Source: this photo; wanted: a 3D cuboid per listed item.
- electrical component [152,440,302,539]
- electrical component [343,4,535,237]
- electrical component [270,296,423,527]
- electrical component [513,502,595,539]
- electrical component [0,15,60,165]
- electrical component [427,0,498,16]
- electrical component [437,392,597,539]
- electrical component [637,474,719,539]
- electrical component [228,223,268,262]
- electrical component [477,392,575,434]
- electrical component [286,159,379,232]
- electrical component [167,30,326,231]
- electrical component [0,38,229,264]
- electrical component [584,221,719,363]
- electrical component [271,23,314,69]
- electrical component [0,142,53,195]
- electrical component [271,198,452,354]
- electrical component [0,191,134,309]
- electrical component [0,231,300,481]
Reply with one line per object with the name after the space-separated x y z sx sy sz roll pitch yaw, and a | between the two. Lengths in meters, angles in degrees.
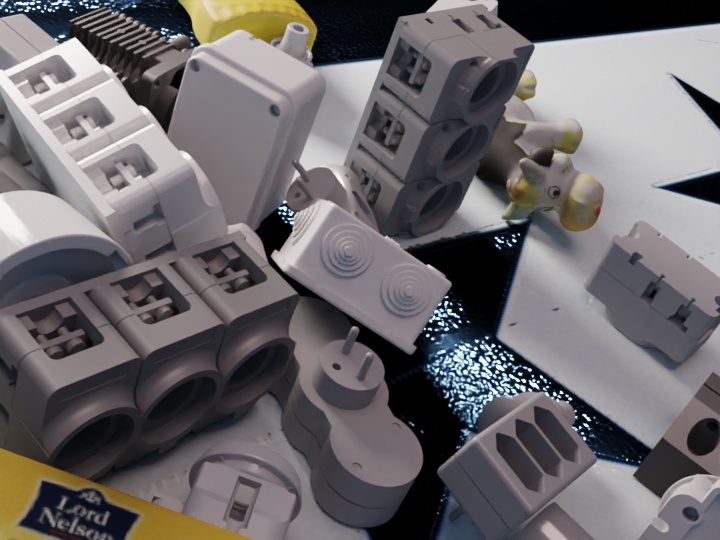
-0.060 0.120 0.515 0.078 0.058 0.057 21 41 -3 | electrical component
0.053 -0.101 0.755 0.089 0.150 0.062 -21 55 -42 | electrical component
-0.009 0.064 0.592 0.052 0.073 0.138 -5 46 -31 | electrical component
0.118 0.165 0.562 0.081 0.043 0.043 43 42 23 | electrical component
-0.232 -0.106 0.671 0.047 0.083 0.076 39 40 19 | electrical component
0.080 -0.195 0.943 0.050 0.055 0.089 22 51 24 | electrical component
0.074 0.113 0.576 0.066 0.076 0.047 -24 71 -44 | electrical component
0.192 0.148 0.602 0.058 0.078 0.057 38 21 18 | electrical component
-0.075 0.005 0.653 0.043 0.043 0.062 1 45 -26 | electrical component
0.104 0.093 0.641 0.062 0.048 0.048 -12 50 -45 | electrical component
-0.023 -0.041 0.713 0.079 0.043 0.077 52 17 -42 | electrical component
-0.080 -0.088 0.703 0.078 0.113 0.057 30 36 9 | electrical component
-0.143 -0.058 0.630 0.062 0.089 0.150 -31 53 -18 | electrical component
0.214 0.018 0.774 0.089 0.055 0.050 41 42 21 | electrical component
-0.057 -0.163 0.843 0.048 0.062 0.048 14 39 -12 | electrical component
-0.215 -0.049 0.649 0.046 0.040 0.040 39 40 10 | electrical component
0.000 0.000 0.635 0.100 0.048 0.100 34 0 -11 | electrical component
-0.175 0.010 0.548 0.108 0.108 0.060 -18 48 -40 | electrical component
-0.109 0.050 0.544 0.150 0.089 0.062 -22 56 -42 | electrical component
